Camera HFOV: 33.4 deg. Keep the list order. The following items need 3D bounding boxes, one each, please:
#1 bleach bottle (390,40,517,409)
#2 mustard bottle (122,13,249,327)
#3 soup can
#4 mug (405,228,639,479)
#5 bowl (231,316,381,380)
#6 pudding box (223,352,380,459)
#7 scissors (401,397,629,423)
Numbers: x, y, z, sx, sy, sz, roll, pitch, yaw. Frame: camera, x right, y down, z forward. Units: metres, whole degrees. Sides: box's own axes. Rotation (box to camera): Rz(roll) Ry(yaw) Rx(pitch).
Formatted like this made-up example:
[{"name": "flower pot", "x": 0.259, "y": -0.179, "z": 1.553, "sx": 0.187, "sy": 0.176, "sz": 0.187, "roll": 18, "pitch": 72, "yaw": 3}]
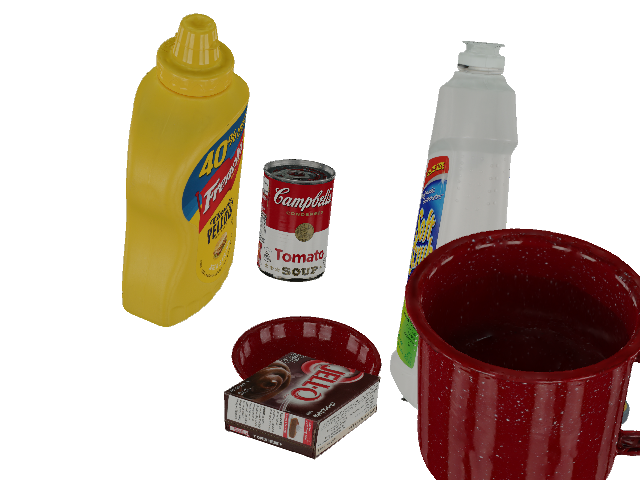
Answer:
[{"name": "bleach bottle", "x": 0.097, "y": -0.012, "z": 0.746, "sx": 0.068, "sy": 0.251, "sz": 0.102, "roll": 3, "pitch": 13, "yaw": -7}, {"name": "mustard bottle", "x": -0.076, "y": -0.044, "z": 0.613, "sx": 0.058, "sy": 0.192, "sz": 0.096, "roll": 23, "pitch": 45, "yaw": 12}, {"name": "soup can", "x": -0.024, "y": -0.020, "z": 1.020, "sx": 0.068, "sy": 0.102, "sz": 0.068, "roll": 5, "pitch": 21, "yaw": -2}, {"name": "mug", "x": 0.091, "y": 0.056, "z": 0.422, "sx": 0.117, "sy": 0.081, "sz": 0.093, "roll": 7, "pitch": 36, "yaw": 14}, {"name": "bowl", "x": -0.016, "y": 0.147, "z": 1.161, "sx": 0.162, "sy": 0.055, "sz": 0.162, "roll": 3, "pitch": 28, "yaw": -2}, {"name": "pudding box", "x": -0.014, "y": 0.135, "z": 0.890, "sx": 0.090, "sy": 0.039, "sz": 0.113, "roll": 11, "pitch": 20, "yaw": 27}, {"name": "scissors", "x": 0.171, "y": 0.129, "z": 0.945, "sx": 0.201, "sy": 0.016, "sz": 0.096, "roll": 9, "pitch": 27, "yaw": -1}]
